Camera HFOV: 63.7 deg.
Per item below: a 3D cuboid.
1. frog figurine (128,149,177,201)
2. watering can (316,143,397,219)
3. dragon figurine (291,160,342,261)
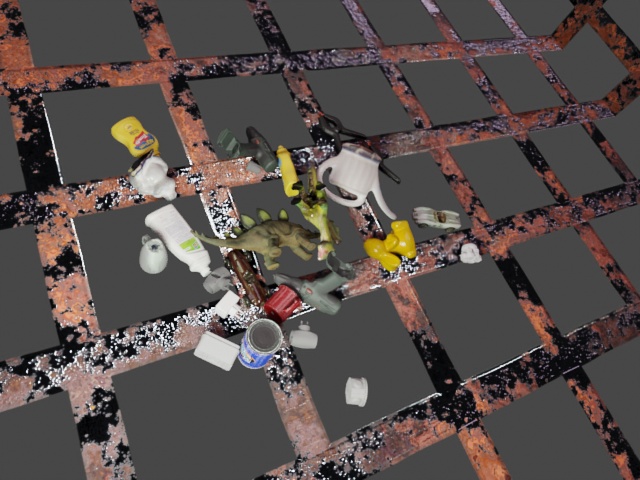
[{"bbox_3d":[-0.533,-0.196,1.670,0.157,0.121,0.141,49,37,-33],"label":"frog figurine"},{"bbox_3d":[0.159,-0.221,1.893,0.346,0.105,0.223,21,95,-13],"label":"watering can"},{"bbox_3d":[0.005,-0.088,1.745,0.121,0.238,0.420,-18,34,14],"label":"dragon figurine"}]
